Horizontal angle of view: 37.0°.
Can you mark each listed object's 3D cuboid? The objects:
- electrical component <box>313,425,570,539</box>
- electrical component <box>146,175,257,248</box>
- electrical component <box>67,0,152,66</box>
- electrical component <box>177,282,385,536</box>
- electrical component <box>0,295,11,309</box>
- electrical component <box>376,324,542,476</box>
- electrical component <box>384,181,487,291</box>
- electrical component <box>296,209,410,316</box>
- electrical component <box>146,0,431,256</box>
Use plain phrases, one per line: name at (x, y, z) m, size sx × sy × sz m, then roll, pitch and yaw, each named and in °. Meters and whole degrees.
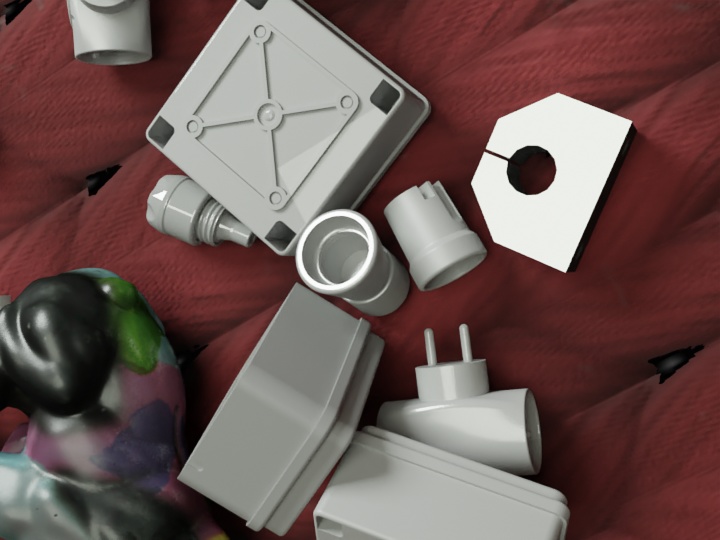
electrical component at (0.039, 0.140, 0.522) m, size 0.109 × 0.108 × 0.056 m, roll 17°, pitch 51°, yaw 17°
electrical component at (-0.087, -0.029, 0.603) m, size 0.061 × 0.035 × 0.035 m, roll 23°, pitch 97°, yaw 14°
electrical component at (-0.141, -0.160, 0.598) m, size 0.044 × 0.079 × 0.077 m, roll -3°, pitch 90°, yaw -7°
electrical component at (-0.035, 0.067, 0.537) m, size 0.057 × 0.113 × 0.078 m, roll 32°, pitch 114°, yaw -3°
electrical component at (-0.221, 0.036, 0.625) m, size 0.043 × 0.077 × 0.079 m, roll -5°, pitch 88°, yaw 18°
electrical component at (0.049, 0.068, 0.553) m, size 0.077 × 0.043 × 0.079 m, roll -8°, pitch 88°, yaw 18°
electrical component at (0.038, -0.018, 0.560) m, size 0.040 × 0.040 × 0.046 m, roll -32°, pitch 76°, yaw 16°
electrical component at (0.000, 0.000, 0.557) m, size 0.044 × 0.065 × 0.044 m, roll -7°, pitch 70°, yaw 21°
electrical component at (-0.038, -0.079, 0.575) m, size 0.109 × 0.056 × 0.108 m, roll 41°, pitch 102°, yaw 14°
